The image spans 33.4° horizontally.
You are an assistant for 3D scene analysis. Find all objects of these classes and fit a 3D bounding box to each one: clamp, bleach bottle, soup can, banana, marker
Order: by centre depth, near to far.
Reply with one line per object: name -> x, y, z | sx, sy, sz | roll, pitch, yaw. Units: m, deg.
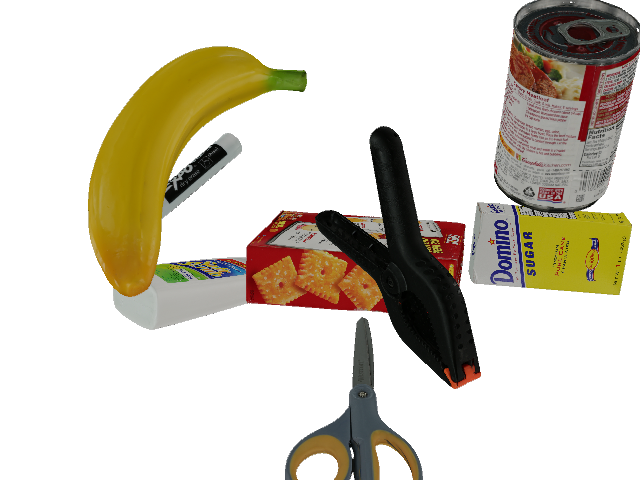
banana -> -0.074, -0.051, 0.545 | 0.070, 0.037, 0.197 | 17, 45, 15
soup can -> 0.135, -0.074, 0.594 | 0.068, 0.102, 0.068 | 0, 41, 0
marker -> -0.102, -0.038, 0.777 | 0.020, 0.020, 0.121 | 0, 37, 49
clamp -> 0.071, 0.020, 0.870 | 0.036, 0.210, 0.165 | -22, -23, -25
bleach bottle -> -0.147, 0.057, 1.437 | 0.250, 0.068, 0.103 | -11, 26, -43

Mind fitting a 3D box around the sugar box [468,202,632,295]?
sugar box -> 0.268, 0.010, 1.256 | 0.176, 0.093, 0.048 | 3, 21, 0

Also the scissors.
scissors -> 0.012, 0.117, 0.731 | 0.096, 0.016, 0.202 | -6, 32, -11

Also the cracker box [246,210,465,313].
cracker box -> 0.042, 0.024, 1.137 | 0.214, 0.072, 0.164 | 5, 15, 10
